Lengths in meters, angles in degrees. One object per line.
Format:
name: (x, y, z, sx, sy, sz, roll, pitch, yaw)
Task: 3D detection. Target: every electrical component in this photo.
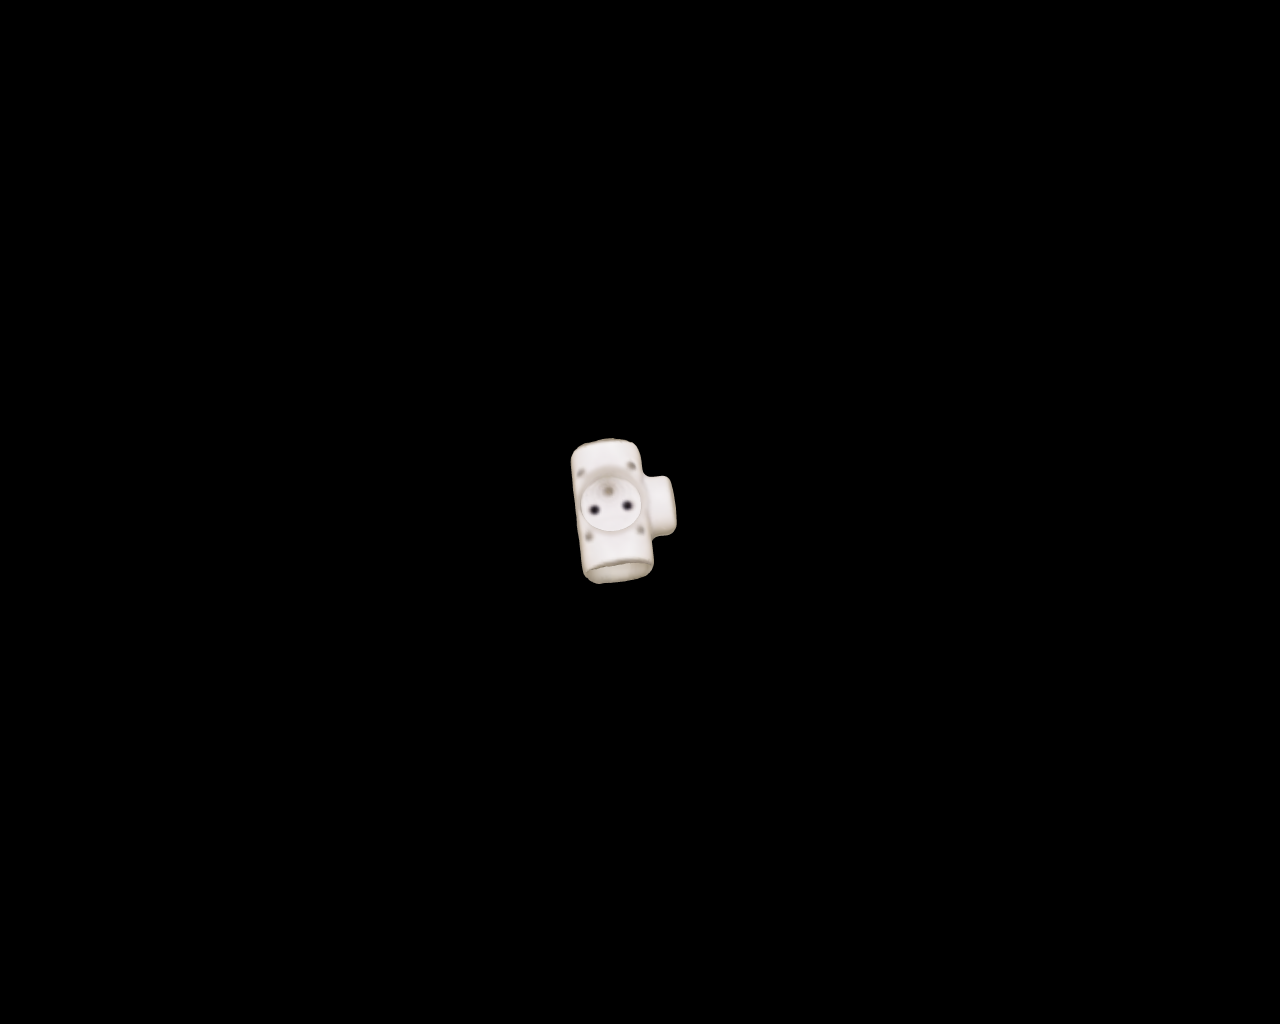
electrical component: (0.001, -0.003, 0.650, 0.079, 0.077, 0.044, -7, -19, -2)
